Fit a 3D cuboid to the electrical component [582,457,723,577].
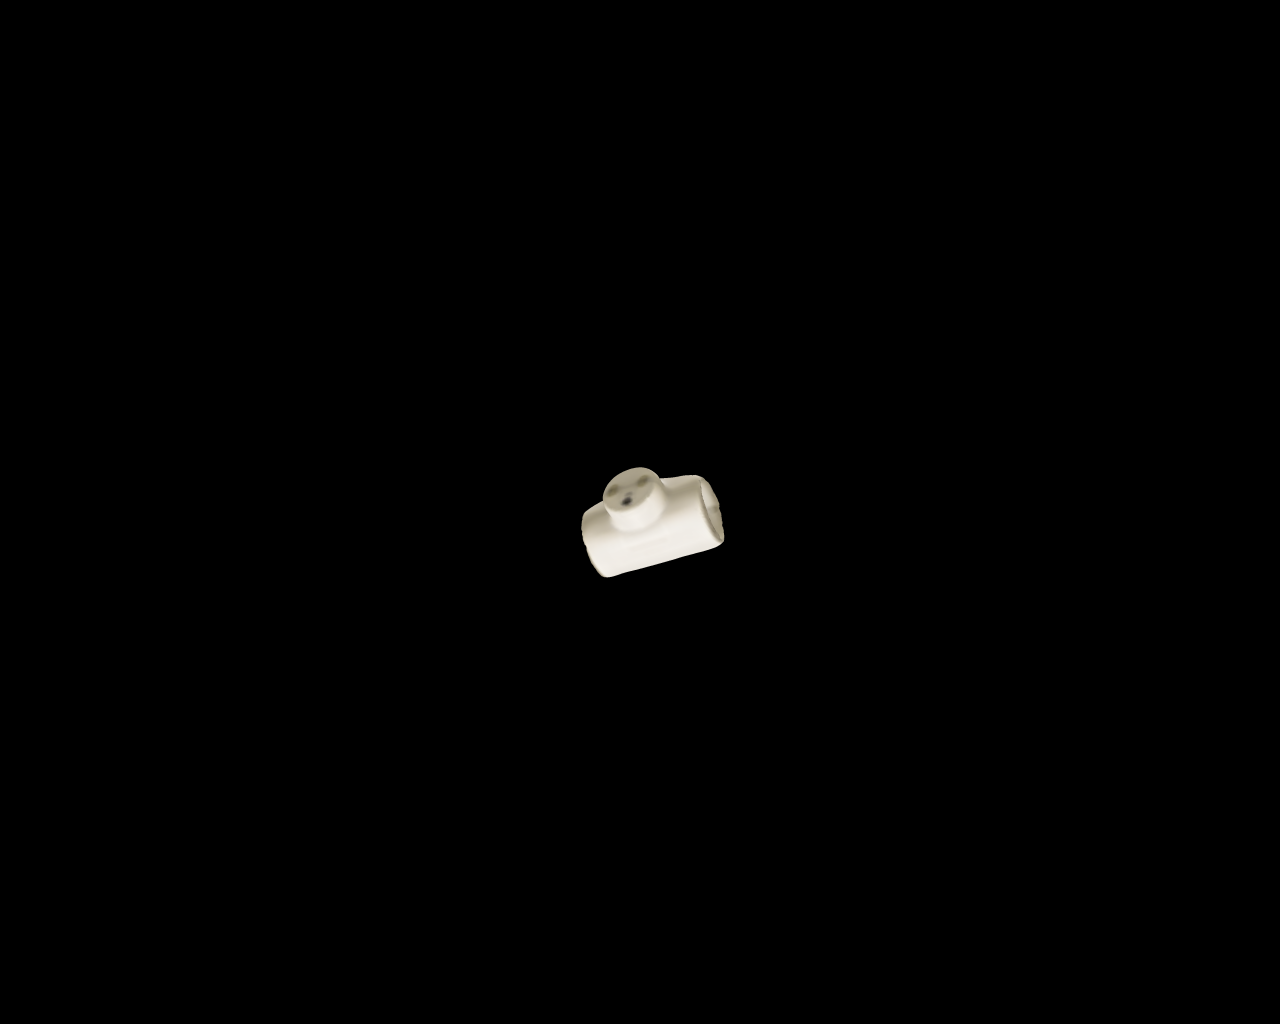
[{"bbox_3d":[0.001,-0.003,0.650,0.077,0.043,0.079,-17,-48,16],"label":"electrical component"}]
